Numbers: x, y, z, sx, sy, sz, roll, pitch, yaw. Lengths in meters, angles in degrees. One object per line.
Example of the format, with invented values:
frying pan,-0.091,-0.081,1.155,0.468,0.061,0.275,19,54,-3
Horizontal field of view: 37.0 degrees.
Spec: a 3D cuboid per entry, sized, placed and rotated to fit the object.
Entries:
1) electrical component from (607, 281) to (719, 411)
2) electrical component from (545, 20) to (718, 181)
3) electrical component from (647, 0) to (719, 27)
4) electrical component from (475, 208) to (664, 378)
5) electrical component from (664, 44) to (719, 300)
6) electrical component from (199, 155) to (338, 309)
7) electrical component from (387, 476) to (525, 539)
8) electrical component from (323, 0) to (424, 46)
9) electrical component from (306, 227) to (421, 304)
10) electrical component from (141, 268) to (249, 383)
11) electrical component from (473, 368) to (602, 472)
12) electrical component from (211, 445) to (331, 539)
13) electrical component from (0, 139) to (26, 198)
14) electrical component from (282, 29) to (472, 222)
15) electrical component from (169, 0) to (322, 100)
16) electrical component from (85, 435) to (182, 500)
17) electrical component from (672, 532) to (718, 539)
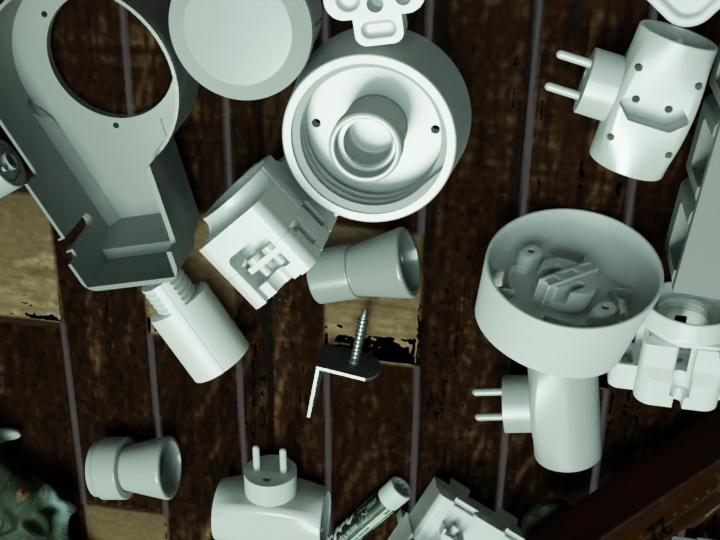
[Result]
electrical component,0.192,0.044,0.641,0.078,0.058,0.057,6,120,7
electrical component,0.142,-0.098,0.588,0.079,0.043,0.077,18,118,2
electrical component,0.149,-0.174,0.540,0.095,0.059,0.054,41,116,-10
electrical component,0.117,0.013,0.619,0.099,0.099,0.064,16,124,2
electrical component,0.228,-0.059,0.580,0.089,0.061,0.150,10,117,5
electrical component,-0.053,-0.029,0.632,0.050,0.089,0.055,-37,104,24
electrical component,0.087,0.198,0.731,0.121,0.078,0.063,32,95,-6
electrical component,0.010,-0.165,0.572,0.058,0.057,0.078,-4,115,12
electrical component,0.000,0.000,0.665,0.065,0.044,0.044,-9,114,20
electrical component,-0.112,0.028,0.697,0.043,0.043,0.081,-27,108,21
electrical component,0.112,0.084,0.682,0.079,0.044,0.077,-3,115,12
electrical component,-0.062,0.156,0.750,0.077,0.044,0.079,4,117,8
electrical component,-0.247,-0.056,0.683,0.065,0.044,0.044,-25,109,16
electrical component,0.007,-0.079,0.613,0.108,0.060,0.108,4,116,8
electrical component,-0.062,-0.140,0.601,0.080,0.051,0.080,4,116,8
electrical component,-0.160,0.140,0.760,0.055,0.045,0.045,-3,115,12
electrical component,0.215,0.205,0.715,0.055,0.066,0.048,1,135,32
